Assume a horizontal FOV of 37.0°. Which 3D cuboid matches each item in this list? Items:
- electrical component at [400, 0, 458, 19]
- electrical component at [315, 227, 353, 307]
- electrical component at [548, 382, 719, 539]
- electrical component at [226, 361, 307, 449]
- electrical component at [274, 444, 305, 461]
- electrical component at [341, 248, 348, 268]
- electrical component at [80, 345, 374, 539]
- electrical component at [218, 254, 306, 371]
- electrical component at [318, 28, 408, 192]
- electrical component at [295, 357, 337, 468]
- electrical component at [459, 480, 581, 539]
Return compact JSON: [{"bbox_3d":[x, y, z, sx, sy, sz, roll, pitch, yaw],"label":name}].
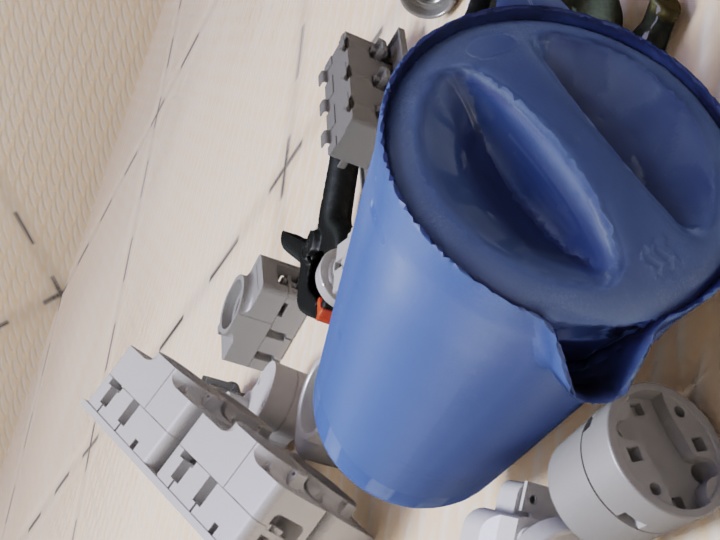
[{"bbox_3d":[0.055,-0.226,0.824,0.066,0.048,0.055,-46,24,48],"label":"electrical component"},{"bbox_3d":[0.000,0.000,0.769,0.055,0.048,0.066,-35,41,46],"label":"electrical component"},{"bbox_3d":[0.107,0.079,0.422,0.047,0.055,0.055,128,152,-49],"label":"electrical component"},{"bbox_3d":[-0.095,0.120,0.855,0.138,0.074,0.052,-52,22,41],"label":"electrical component"},{"bbox_3d":[-0.078,0.154,0.800,0.064,0.081,0.042,-12,59,40],"label":"electrical component"},{"bbox_3d":[0.028,0.009,0.644,0.051,0.080,0.080,-137,68,-73],"label":"electrical component"},{"bbox_3d":[-0.085,0.125,0.693,0.186,0.105,0.060,32,83,44],"label":"electrical component"},{"bbox_3d":[-0.086,0.038,0.936,0.089,0.056,0.050,-59,24,29],"label":"electrical component"},{"bbox_3d":[0.007,-0.129,0.835,0.078,0.063,0.121,-55,26,37],"label":"electrical component"},{"bbox_3d":[-0.001,0.087,0.677,0.095,0.059,0.053,-45,33,49],"label":"electrical component"},{"bbox_3d":[0.076,0.130,0.452,0.057,0.058,0.078,164,122,-69],"label":"electrical component"}]
